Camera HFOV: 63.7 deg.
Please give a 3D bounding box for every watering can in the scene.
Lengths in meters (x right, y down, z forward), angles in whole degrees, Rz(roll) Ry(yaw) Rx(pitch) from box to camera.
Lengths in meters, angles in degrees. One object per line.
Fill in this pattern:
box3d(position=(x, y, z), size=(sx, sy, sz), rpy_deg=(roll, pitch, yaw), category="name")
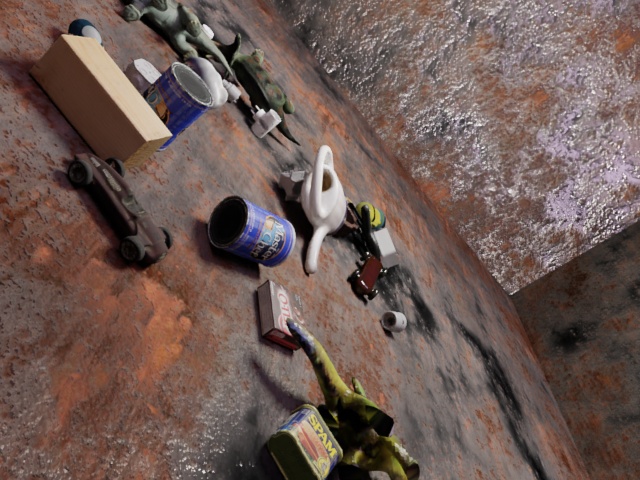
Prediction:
box3d(position=(0.004, -0.067, 1.326), size=(0.221, 0.104, 0.352), rpy_deg=(57, 37, -69), category="watering can")

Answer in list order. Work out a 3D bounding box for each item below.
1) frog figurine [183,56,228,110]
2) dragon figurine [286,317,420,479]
box3d(position=(-0.267, -0.367, 1.234), size=(0.139, 0.121, 0.160), rpy_deg=(42, 26, 25), category="frog figurine")
box3d(position=(0.065, 0.312, 0.926), size=(0.413, 0.122, 0.241), rpy_deg=(61, 1, 10), category="dragon figurine")
